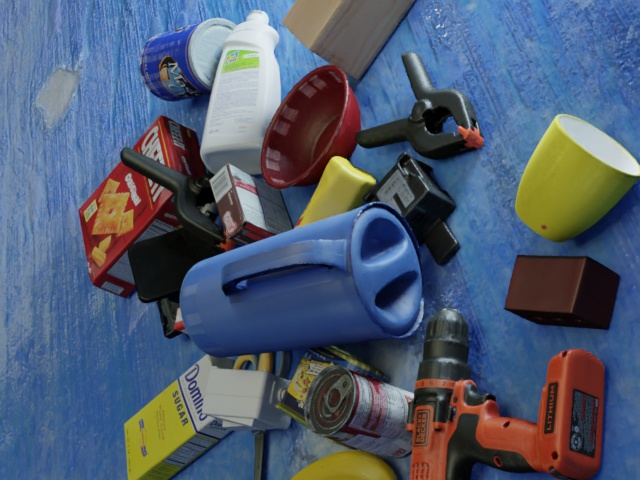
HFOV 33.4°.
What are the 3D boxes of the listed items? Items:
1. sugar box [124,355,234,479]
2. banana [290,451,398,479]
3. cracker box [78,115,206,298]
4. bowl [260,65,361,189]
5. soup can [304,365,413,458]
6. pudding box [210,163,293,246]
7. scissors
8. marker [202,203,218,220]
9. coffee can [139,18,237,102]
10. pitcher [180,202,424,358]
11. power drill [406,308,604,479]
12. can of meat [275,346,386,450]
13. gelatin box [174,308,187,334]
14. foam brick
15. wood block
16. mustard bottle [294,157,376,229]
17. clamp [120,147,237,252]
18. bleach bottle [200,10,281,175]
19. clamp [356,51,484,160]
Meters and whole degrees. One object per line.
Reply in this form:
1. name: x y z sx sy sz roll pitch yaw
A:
1. sugar box: -0.169 0.222 1.294 0.176 0.048 0.093 -43 42 29
2. banana: 0.009 0.251 1.068 0.198 0.037 0.069 -26 53 41
3. cracker box: -0.255 -0.048 1.528 0.214 0.072 0.164 -45 42 24
4. bowl: -0.001 -0.124 1.269 0.162 0.055 0.162 -35 42 38
5. soup can: 0.045 0.165 1.017 0.069 0.102 0.068 -28 51 39
6. pudding box: -0.079 -0.032 1.290 0.039 0.089 0.113 -44 41 24
7. scissors: -0.079 0.205 1.216 0.096 0.016 0.201 -4 66 47
8. marker: -0.170 -0.001 1.442 0.121 0.020 0.020 -60 37 7
9. coffee can: -0.179 -0.255 1.526 0.141 0.102 0.103 1 71 51
10. pitcher: -0.030 0.048 1.077 0.243 0.149 0.144 -14 25 34
11. power drill: 0.156 0.141 0.935 0.188 0.057 0.184 -15 63 49
12. can of meat: 0.013 0.156 1.101 0.102 0.057 0.084 21 85 53
13. gelatin box: -0.115 0.099 1.260 0.073 0.089 0.030 -20 54 43
14. foam brick: 0.210 0.045 0.925 0.078 0.052 0.051 0 70 52
15. wood block: 0.058 -0.310 1.278 0.206 0.090 0.091 -54 38 14
16. mustard bottle: -0.008 0.001 1.195 0.192 0.058 0.096 -60 3 10
17. clamp: -0.146 -0.072 1.398 0.210 0.164 0.036 53 154 30
18. bleach bottle: -0.091 -0.205 1.417 0.103 0.068 0.250 -3 57 16
19. clamp: 0.117 -0.143 1.155 0.172 0.039 0.120 21 92 47
